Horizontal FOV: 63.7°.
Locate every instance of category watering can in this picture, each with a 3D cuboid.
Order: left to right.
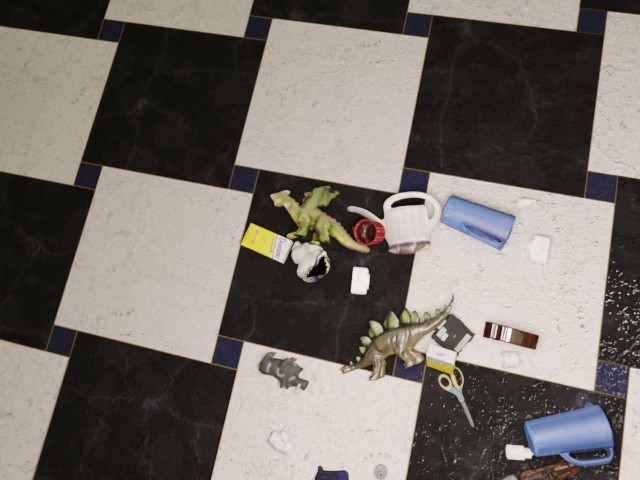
[{"bbox_3d":[0.274,-0.056,1.883,0.346,0.103,0.226,-8,80,21],"label":"watering can"}]

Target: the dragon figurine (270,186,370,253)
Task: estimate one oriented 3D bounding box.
[{"bbox_3d":[0.006,-0.097,1.927,0.411,0.120,0.246,12,72,7],"label":"dragon figurine"}]

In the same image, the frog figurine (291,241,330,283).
[{"bbox_3d":[-0.044,0.078,1.905,0.161,0.121,0.137,25,92,48],"label":"frog figurine"}]
